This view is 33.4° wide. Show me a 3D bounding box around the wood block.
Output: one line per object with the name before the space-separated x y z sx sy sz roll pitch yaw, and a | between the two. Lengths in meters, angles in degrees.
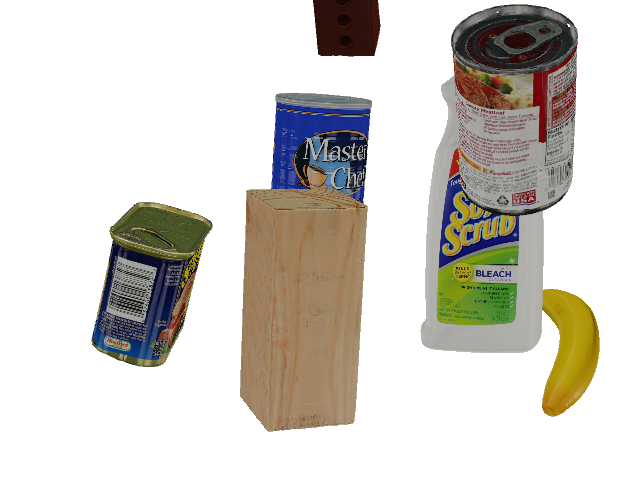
wood block | -0.018 0.061 0.991 0.090 0.206 0.091 -2 14 -20

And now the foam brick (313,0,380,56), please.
foam brick | 0.023 -0.208 0.945 0.053 0.051 0.078 2 -44 10

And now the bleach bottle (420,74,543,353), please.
bleach bottle | 0.127 -0.037 0.862 0.103 0.251 0.068 1 15 19

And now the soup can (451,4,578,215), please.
soup can | 0.111 -0.073 0.610 0.068 0.102 0.068 -6 41 5

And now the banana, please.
banana | 0.237 0.099 1.034 0.070 0.037 0.197 -29 23 17

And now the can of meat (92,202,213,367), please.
can of meat | -0.116 0.029 0.730 0.057 0.084 0.102 16 15 0

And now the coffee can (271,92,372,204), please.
coffee can | -0.001 -0.083 1.143 0.103 0.140 0.103 4 12 -1
